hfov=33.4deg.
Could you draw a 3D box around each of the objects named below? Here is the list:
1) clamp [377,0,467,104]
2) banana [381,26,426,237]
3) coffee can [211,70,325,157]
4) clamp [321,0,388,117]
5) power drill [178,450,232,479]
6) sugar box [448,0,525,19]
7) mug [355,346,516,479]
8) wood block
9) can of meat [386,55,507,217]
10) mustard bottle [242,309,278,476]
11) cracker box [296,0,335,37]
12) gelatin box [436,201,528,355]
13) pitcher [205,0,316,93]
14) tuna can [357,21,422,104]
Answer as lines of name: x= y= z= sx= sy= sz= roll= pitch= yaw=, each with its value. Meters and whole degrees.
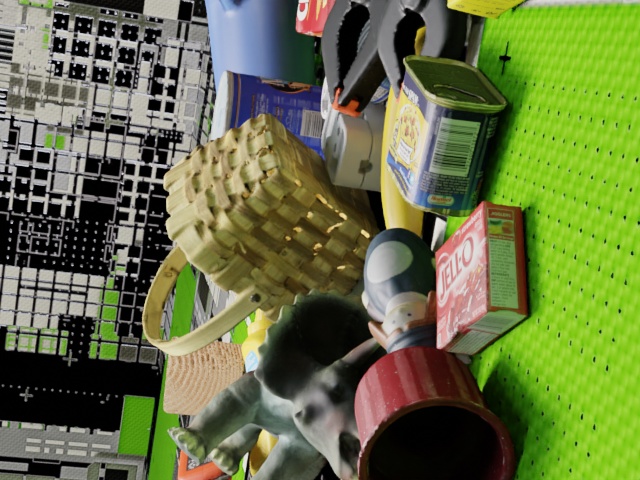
clamp: x=0.086 y=-0.187 z=0.799 sx=0.120 sy=0.039 sz=0.171 roll=-2 pitch=90 yaw=53
banana: x=0.073 y=-0.086 z=0.854 sx=0.070 sy=0.037 sz=0.198 roll=-143 pitch=61 yaw=-76
coffee can: x=-0.040 y=-0.120 z=1.141 sx=0.103 sy=0.140 sz=0.103 roll=-173 pitch=90 yaw=-78
clamp: x=0.040 y=-0.211 z=0.900 sx=0.165 sy=0.036 sz=0.210 roll=23 pitch=97 yaw=52
power drill: x=-0.089 y=0.294 z=1.152 sx=0.184 sy=0.057 sz=0.187 roll=-109 pitch=-4 yaw=-73
sugar box: x=0.131 y=-0.202 z=0.644 sx=0.176 sy=0.048 sz=0.093 roll=163 pitch=114 yaw=-78
mug: x=0.062 y=0.128 z=0.661 sx=0.081 sy=0.093 sz=0.117 roll=-101 pitch=22 yaw=-68
wood block: x=-0.126 y=0.174 z=1.334 sx=0.206 sy=0.091 sz=0.090 roll=61 pitch=-145 yaw=-81
can of meat: x=0.085 y=-0.074 z=0.751 sx=0.102 sy=0.057 sz=0.084 roll=-108 pitch=26 yaw=-62
mustard bottle: x=-0.055 y=0.165 z=1.193 sx=0.096 sy=0.058 sz=0.191 roll=107 pitch=159 yaw=-59
cracker box: x=0.032 y=-0.285 z=1.072 sx=0.214 sy=0.072 sz=0.164 roll=-135 pitch=54 yaw=-75
gelatin box: x=0.100 y=0.027 z=0.682 sx=0.089 sy=0.030 sz=0.073 roll=124 pitch=151 yaw=-63
pitcher: x=-0.059 y=-0.185 z=1.288 sx=0.145 sy=0.149 sz=0.243 roll=166 pitch=101 yaw=-72
tuna can: x=0.052 y=-0.166 z=0.944 sx=0.086 sy=0.033 sz=0.086 roll=-48 pitch=30 yaw=39
